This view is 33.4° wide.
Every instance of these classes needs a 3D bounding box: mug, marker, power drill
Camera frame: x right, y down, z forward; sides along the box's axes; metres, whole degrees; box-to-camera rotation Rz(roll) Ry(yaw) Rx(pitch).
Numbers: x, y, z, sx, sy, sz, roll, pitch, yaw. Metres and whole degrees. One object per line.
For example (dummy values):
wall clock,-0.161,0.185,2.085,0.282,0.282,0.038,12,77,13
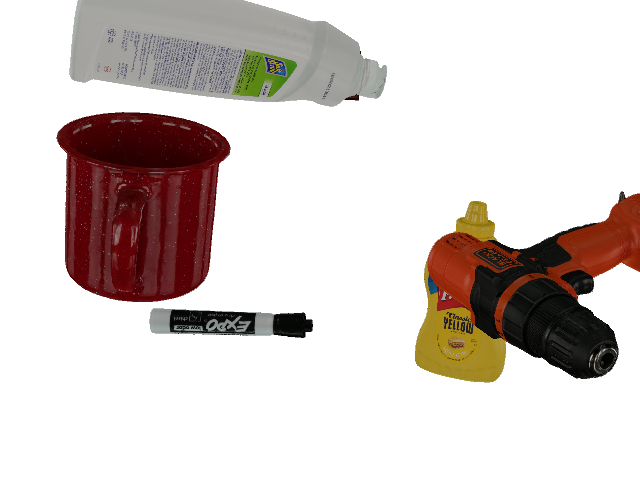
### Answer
mug,-0.099,-0.013,0.583,0.093,0.081,0.117,5,24,-6
marker,-0.066,0.061,0.795,0.121,0.020,0.020,1,0,6
power drill,0.195,0.026,0.754,0.187,0.057,0.185,-13,28,-23

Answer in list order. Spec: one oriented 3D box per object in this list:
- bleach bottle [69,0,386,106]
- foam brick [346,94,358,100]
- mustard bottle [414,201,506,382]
bleach bottle,-0.072,-0.152,0.869,0.250,0.068,0.103,11,-29,-11
foam brick,0.000,-0.172,1.100,0.078,0.051,0.053,2,11,-5
mustard bottle,0.159,0.052,1.148,0.096,0.192,0.058,11,16,21
